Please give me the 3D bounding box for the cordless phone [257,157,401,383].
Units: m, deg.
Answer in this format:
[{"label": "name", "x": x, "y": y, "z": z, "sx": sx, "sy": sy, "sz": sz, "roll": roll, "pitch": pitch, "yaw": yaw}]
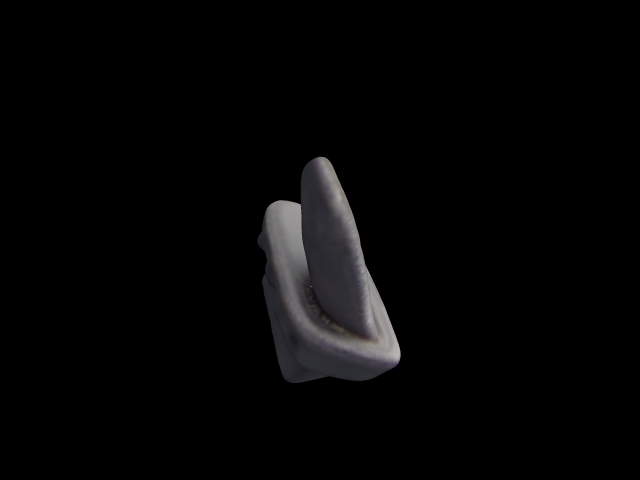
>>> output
[{"label": "cordless phone", "x": 0.004, "y": 0.001, "z": 0.400, "sx": 0.094, "sy": 0.185, "sz": 0.147, "roll": -13, "pitch": 47, "yaw": -12}]
